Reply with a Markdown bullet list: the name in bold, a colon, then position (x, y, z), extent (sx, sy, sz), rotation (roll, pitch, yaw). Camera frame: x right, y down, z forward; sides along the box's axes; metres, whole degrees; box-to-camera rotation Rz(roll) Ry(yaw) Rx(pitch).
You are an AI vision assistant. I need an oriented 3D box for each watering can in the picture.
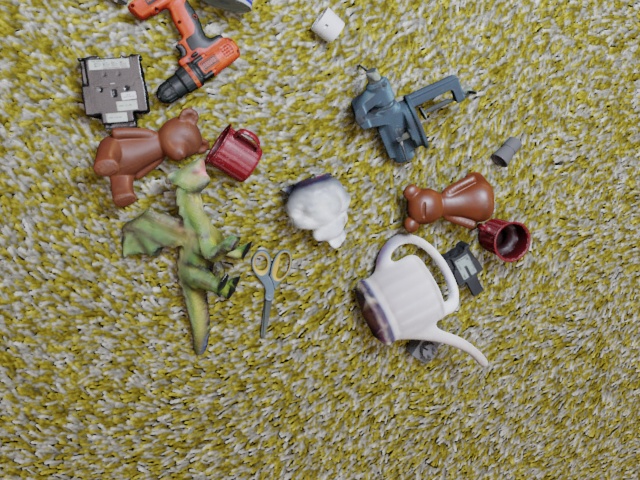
- **watering can**: position (0.215, 0.161, 1.137), extent (0.225, 0.103, 0.349), rotation (-26, 85, -8)

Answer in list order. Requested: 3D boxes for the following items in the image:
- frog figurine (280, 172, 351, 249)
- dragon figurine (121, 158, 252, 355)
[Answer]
- **frog figurine**: position (0.003, -0.054, 1.063), extent (0.139, 0.122, 0.159), rotation (-24, 94, -28)
- **dragon figurine**: position (-0.281, 0.035, 1.029), extent (0.243, 0.124, 0.404), rotation (25, 109, 2)
